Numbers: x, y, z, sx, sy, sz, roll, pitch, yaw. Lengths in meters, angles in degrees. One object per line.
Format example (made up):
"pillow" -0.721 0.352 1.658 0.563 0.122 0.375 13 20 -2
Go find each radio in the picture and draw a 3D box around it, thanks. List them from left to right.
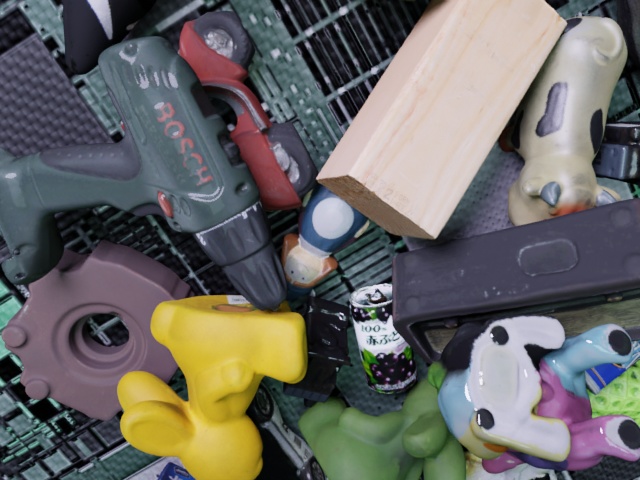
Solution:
"radio" 0.184 0.047 0.475 0.230 0.073 0.131 -15 145 25

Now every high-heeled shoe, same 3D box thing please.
"high-heeled shoe" -0.093 -0.225 0.415 0.145 0.086 0.248 19 87 7

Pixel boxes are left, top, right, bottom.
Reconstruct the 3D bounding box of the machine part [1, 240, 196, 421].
"machine part" -0.210 0.091 0.528 0.179 0.056 0.179 -2 107 -6

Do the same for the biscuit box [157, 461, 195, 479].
"biscuit box" -0.093 0.317 0.581 0.203 0.063 0.059 26 85 -3

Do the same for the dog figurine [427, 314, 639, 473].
"dog figurine" 0.170 0.155 0.488 0.192 0.108 0.219 6 151 -6

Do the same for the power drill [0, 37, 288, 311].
"power drill" -0.151 -0.024 0.426 0.207 0.086 0.231 -13 108 15

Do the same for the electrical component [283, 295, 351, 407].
"electrical component" -0.009 0.122 0.545 0.048 0.075 0.119 17 133 -13

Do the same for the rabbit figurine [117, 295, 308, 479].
"rabbit figurine" -0.091 0.140 0.471 0.162 0.122 0.173 -2 101 -24

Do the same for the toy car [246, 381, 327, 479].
"toy car" -0.061 0.221 0.580 0.073 0.056 0.201 -28 110 10

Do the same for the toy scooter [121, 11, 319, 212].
"toy scooter" -0.092 -0.092 0.475 0.135 0.075 0.183 -28 104 3

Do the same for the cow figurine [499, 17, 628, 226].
"cow figurine" 0.216 -0.095 0.475 0.085 0.127 0.194 9 103 -5

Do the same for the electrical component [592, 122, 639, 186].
"electrical component" 0.320 -0.080 0.496 0.134 0.115 0.058 -3 103 -5

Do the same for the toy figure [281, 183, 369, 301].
"toy figure" -0.002 -0.003 0.521 0.064 0.057 0.154 38 105 25

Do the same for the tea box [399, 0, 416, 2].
"tea box" 0.066 -0.285 0.420 0.068 0.098 0.169 4 108 -6

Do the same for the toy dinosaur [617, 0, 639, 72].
"toy dinosaur" 0.320 -0.214 0.461 0.192 0.131 0.404 -25 112 15

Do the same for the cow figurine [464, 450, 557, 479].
"cow figurine" 0.208 0.263 0.612 0.167 0.068 0.098 -12 113 2

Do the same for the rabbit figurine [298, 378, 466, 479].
"rabbit figurine" 0.082 0.199 0.552 0.170 0.159 0.121 -32 98 -11
